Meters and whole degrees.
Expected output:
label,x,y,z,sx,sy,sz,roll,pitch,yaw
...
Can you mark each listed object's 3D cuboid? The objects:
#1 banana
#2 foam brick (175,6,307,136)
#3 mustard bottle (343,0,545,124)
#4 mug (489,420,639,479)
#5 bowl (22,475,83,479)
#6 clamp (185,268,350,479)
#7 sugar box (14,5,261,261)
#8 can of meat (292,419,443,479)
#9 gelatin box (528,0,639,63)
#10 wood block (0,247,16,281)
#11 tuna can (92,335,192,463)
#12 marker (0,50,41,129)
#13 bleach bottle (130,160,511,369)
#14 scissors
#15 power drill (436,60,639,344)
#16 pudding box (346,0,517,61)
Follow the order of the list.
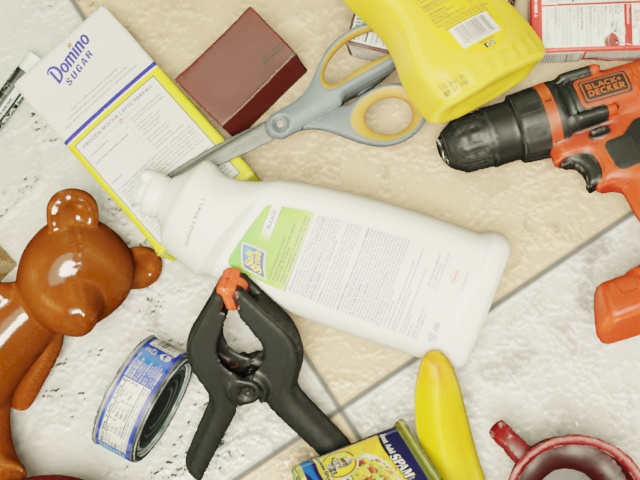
label,x,y,z,sx,sy,sz,roll,pitch,yaw
banana,0.101,0.168,0.720,0.037,0.070,0.198,-20,88,-25
foam brick,-0.057,-0.121,0.786,0.078,0.051,0.053,-43,81,2
mustard bottle,0.062,-0.177,0.725,0.096,0.058,0.192,-29,79,-21
mug,0.157,0.165,0.707,0.117,0.081,0.093,42,91,10
bowl,-0.191,0.213,0.739,0.162,0.162,0.055,-27,44,5
clamp,-0.037,0.099,0.733,0.120,0.039,0.171,-1,122,-2
sugar box,-0.136,-0.079,0.796,0.093,0.048,0.176,-41,78,0
can of meat,0.037,0.177,0.705,0.084,0.102,0.057,-19,124,-11
gelatin box,0.195,-0.166,0.766,0.089,0.030,0.073,-1,82,8
wood block,-0.340,-0.029,0.798,0.090,0.090,0.206,-45,79,1
tuna can,-0.124,0.113,0.753,0.034,0.086,0.086,26,88,8
marker,-0.254,-0.094,0.829,0.020,0.020,0.121,36,90,10
bleach bottle,-0.005,0.001,0.733,0.251,0.068,0.102,21,92,-1
scissors,-0.009,-0.072,0.754,0.202,0.016,0.096,-41,88,2
power drill,0.188,-0.030,0.713,0.184,0.057,0.188,-17,65,2
pudding box,0.083,-0.169,0.778,0.113,0.039,0.090,15,88,12
